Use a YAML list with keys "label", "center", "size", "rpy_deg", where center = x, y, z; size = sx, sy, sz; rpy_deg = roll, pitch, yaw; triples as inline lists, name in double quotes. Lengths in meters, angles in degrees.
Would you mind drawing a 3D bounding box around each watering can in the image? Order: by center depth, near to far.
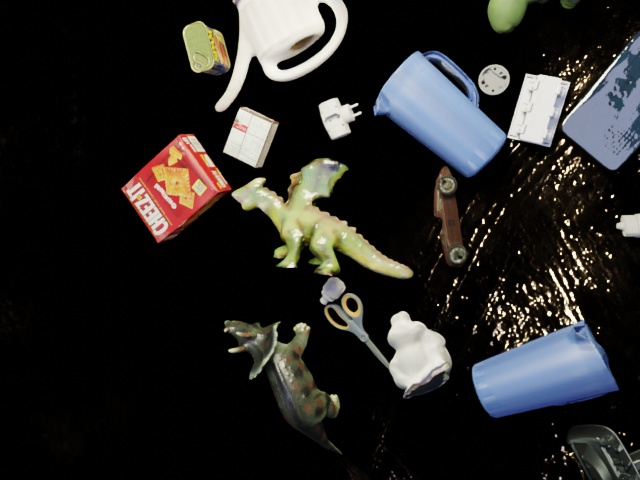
- label: "watering can"
  center: [-0.114, -0.428, 1.075]
  size: [0.345, 0.104, 0.224]
  rpy_deg: [-24, 89, 18]

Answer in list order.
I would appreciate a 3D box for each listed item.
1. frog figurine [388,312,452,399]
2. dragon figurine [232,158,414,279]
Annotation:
- label: "frog figurine"
  center: [0.198, 0.237, 1.091]
  size: [0.135, 0.122, 0.163]
  rpy_deg: [-51, 46, 26]
- label: "dragon figurine"
  center: [0.003, -0.055, 1.100]
  size: [0.410, 0.122, 0.242]
  rpy_deg: [6, 92, 15]
